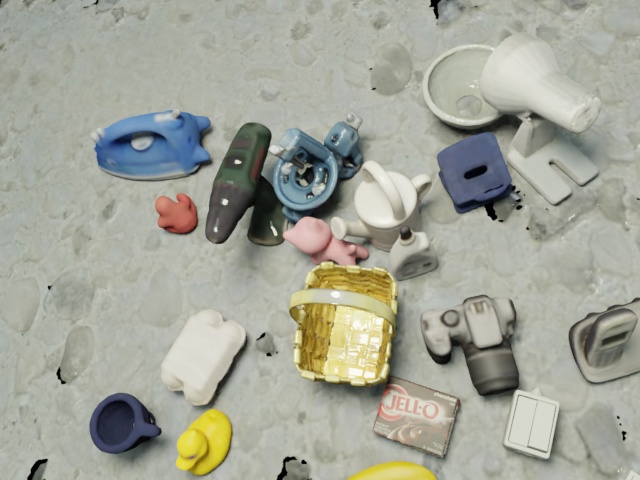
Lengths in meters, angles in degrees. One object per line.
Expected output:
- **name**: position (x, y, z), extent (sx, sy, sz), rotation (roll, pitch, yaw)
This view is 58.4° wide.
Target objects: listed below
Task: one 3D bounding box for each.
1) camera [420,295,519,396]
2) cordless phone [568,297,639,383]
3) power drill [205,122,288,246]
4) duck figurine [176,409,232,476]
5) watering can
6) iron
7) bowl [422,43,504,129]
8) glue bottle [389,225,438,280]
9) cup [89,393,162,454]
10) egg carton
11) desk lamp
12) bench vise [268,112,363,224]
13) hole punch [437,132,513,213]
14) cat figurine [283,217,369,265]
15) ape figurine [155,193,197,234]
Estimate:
- **camera**: position (0.231, 0.160, 0.852), extent (0.143, 0.101, 0.137), rotation (-14, 66, 8)
- **cordless phone**: position (0.422, 0.123, 0.774), extent (0.147, 0.185, 0.094), rotation (-23, 65, 4)
- **power drill**: position (-0.116, -0.069, 0.966), extent (0.075, 0.209, 0.230), rotation (4, 70, 15)
- **duck figurine**: position (-0.189, 0.316, 0.900), extent (0.077, 0.086, 0.105), rotation (22, 75, 20)
- **watering can**: position (0.101, -0.054, 0.916), extent (0.100, 0.194, 0.173), rotation (34, 80, 23)
- **iron**: position (-0.347, -0.193, 1.107), extent (0.258, 0.142, 0.118), rotation (-9, 67, 10)
- **bowl**: position (0.268, -0.261, 1.023), extent (0.167, 0.075, 0.167), rotation (-5, 68, 12)
- **glue bottle**: position (0.141, 0.014, 0.891), extent (0.078, 0.173, 0.037), rotation (-18, 66, 6)
- **cup**: position (-0.296, 0.301, 0.926), extent (0.117, 0.095, 0.092), rotation (5, 70, 16)
- **egg carton**: position (-0.194, 0.194, 0.958), extent (0.107, 0.069, 0.150), rotation (24, 76, 21)
- **desk lamp**: position (0.353, -0.194, 0.900), extent (0.118, 0.214, 0.203), rotation (-37, 65, -2)
- **bench vise**: position (-0.016, -0.148, 0.967), extent (0.121, 0.220, 0.207), rotation (17, 74, 19)
- **hole punch**: position (0.260, -0.112, 0.958), extent (0.108, 0.091, 0.101), rotation (-22, 65, 4)
- **cat figurine**: position (0.009, 0.003, 0.958), extent (0.127, 0.118, 0.067), rotation (21, 75, 20)
- **ape figurine**: position (-0.273, -0.054, 1.062), extent (0.078, 0.092, 0.076), rotation (-38, 65, -3)
